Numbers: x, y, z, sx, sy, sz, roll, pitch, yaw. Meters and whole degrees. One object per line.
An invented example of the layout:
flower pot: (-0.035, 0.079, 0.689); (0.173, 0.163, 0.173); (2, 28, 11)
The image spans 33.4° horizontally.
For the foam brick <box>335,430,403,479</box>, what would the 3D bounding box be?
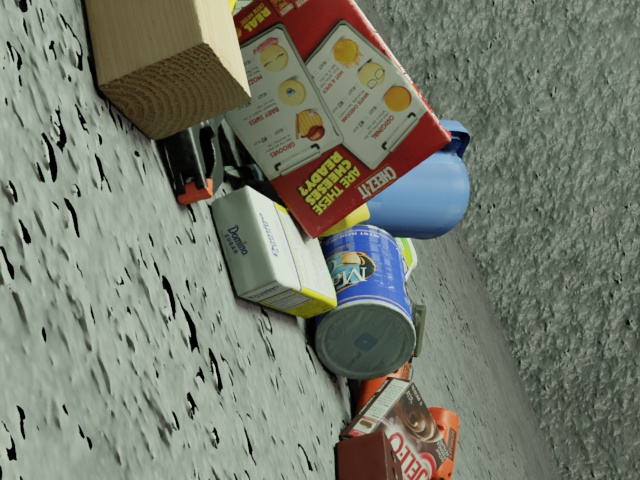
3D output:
foam brick: (0.048, 0.228, 1.003); (0.078, 0.051, 0.053); (-92, 158, -56)

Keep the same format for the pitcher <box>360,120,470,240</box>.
pitcher: (0.076, -0.071, 1.277); (0.242, 0.145, 0.149); (-3, 95, -57)

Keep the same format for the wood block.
wood block: (-0.129, -0.197, 0.847); (0.090, 0.091, 0.206); (48, 24, -59)

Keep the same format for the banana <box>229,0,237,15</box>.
banana: (-0.122, -0.305, 1.189); (0.069, 0.037, 0.198); (18, 48, -51)

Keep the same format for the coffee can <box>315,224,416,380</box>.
coffee can: (0.044, 0.064, 1.131); (0.140, 0.103, 0.102); (-93, 158, -55)

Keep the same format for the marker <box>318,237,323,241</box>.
marker: (-0.008, 0.001, 1.207); (0.121, 0.020, 0.020); (26, 45, -73)

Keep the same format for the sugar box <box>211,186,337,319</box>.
sugar box: (-0.040, 0.016, 0.990); (0.176, 0.048, 0.093); (27, 42, -67)

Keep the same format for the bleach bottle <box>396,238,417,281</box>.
bleach bottle: (0.078, 0.041, 1.418); (0.250, 0.068, 0.102); (-63, 131, -71)

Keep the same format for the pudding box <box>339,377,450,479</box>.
pudding box: (0.078, 0.209, 1.090); (0.090, 0.039, 0.113); (-47, 122, -30)

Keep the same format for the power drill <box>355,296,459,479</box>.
power drill: (0.102, 0.179, 1.222); (0.187, 0.057, 0.184); (57, 36, -37)

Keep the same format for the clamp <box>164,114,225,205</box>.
clamp: (-0.104, -0.096, 0.913); (0.120, 0.039, 0.171); (43, 35, -55)

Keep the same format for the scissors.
scissors: (-0.071, -0.083, 1.084); (0.201, 0.016, 0.096); (37, 33, -69)

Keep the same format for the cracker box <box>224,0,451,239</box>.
cracker box: (-0.002, -0.136, 1.014); (0.213, 0.164, 0.072); (54, 13, -4)

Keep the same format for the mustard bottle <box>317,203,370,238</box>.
mustard bottle: (-0.016, -0.099, 1.104); (0.096, 0.058, 0.191); (-9, -75, 62)
